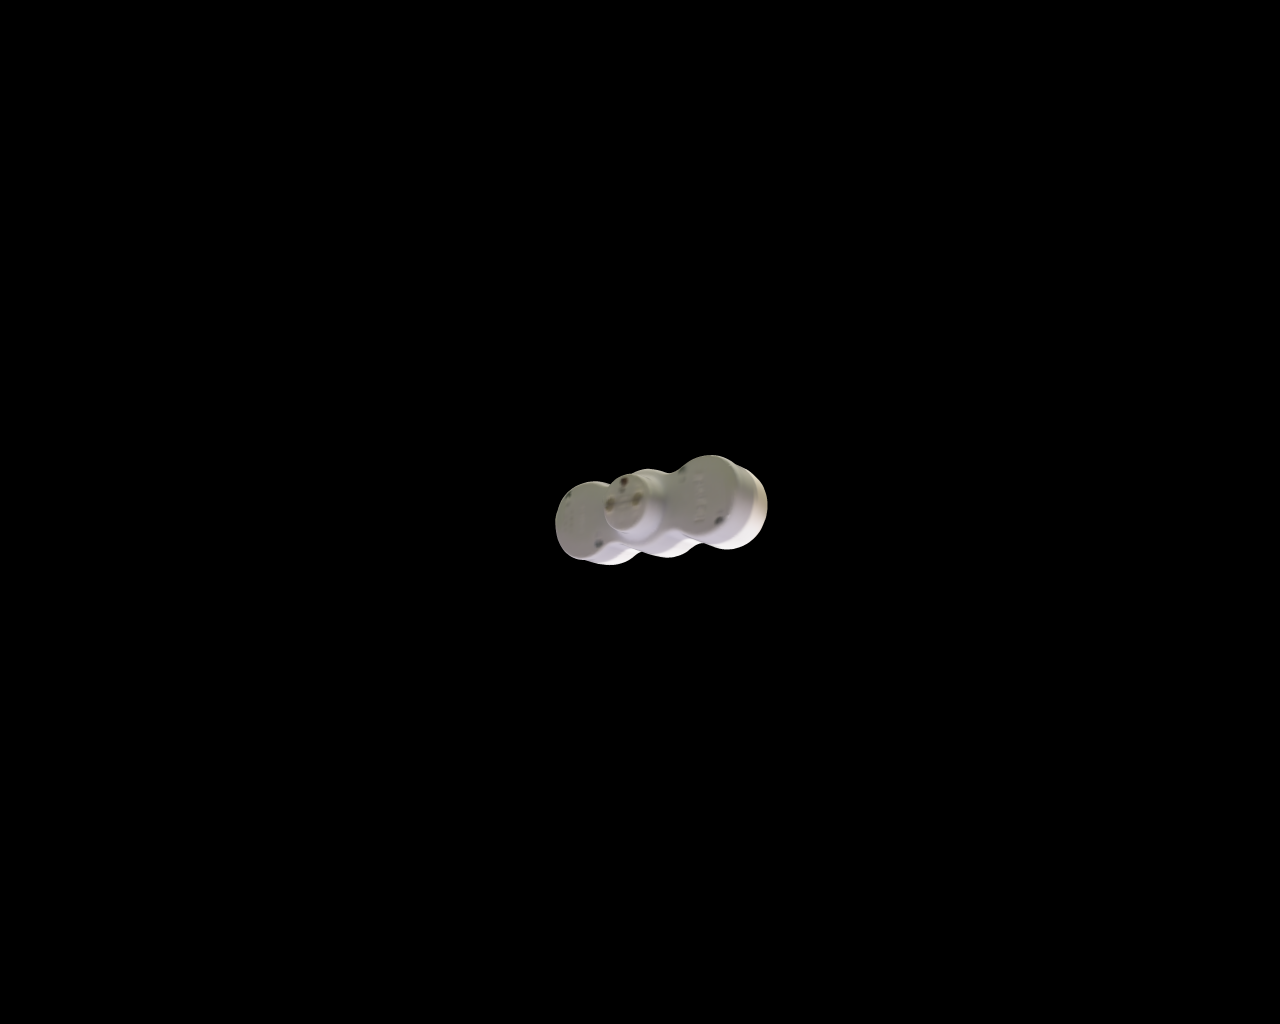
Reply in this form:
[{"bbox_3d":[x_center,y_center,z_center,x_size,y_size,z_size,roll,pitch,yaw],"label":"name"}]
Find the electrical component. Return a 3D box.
[{"bbox_3d":[0.001,-0.003,0.650,0.138,0.052,0.073,-10,-18,33],"label":"electrical component"}]
